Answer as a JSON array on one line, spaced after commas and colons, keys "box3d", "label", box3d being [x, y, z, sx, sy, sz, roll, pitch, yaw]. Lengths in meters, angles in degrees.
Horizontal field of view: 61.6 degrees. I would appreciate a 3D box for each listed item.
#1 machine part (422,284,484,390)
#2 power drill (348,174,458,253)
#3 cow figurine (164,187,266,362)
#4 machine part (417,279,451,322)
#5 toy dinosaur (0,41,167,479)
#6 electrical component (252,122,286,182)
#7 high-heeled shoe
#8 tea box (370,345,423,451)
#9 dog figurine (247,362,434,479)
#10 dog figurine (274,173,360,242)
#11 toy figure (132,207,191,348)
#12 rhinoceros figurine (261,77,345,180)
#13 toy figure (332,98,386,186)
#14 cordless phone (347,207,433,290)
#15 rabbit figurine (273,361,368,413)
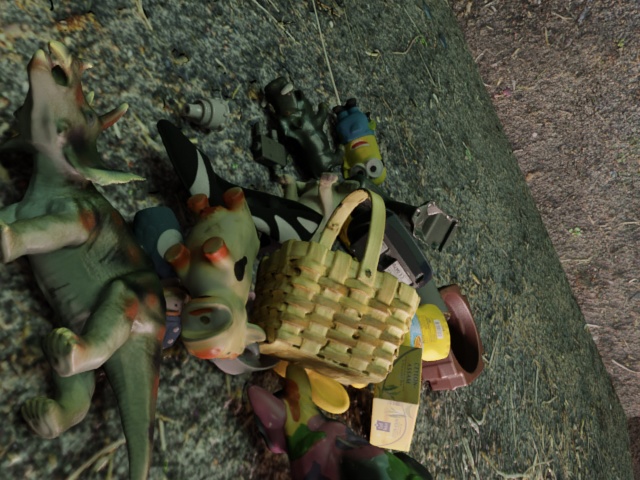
[{"box3d": [0.265, 0.204, 1.145, 0.201, 0.087, 0.201, -9, 80, -56], "label": "machine part"}, {"box3d": [0.165, -0.045, 1.043, 0.232, 0.208, 0.086, 32, 92, -38], "label": "power drill"}, {"box3d": [-0.109, 0.046, 0.586, 0.195, 0.086, 0.127, -88, 160, -50], "label": "cow figurine"}, {"box3d": [0.185, 0.090, 1.049, 0.079, 0.079, 0.243, 25, 34, -48], "label": "machine part"}, {"box3d": [-0.210, 0.038, 0.504, 0.192, 0.131, 0.404, -35, 109, -57], "label": "toy dinosaur"}, {"box3d": [-0.084, -0.142, 0.870, 0.063, 0.021, 0.094, 17, 60, -51], "label": "electrical component"}, {"box3d": [-0.094, -0.072, 0.701, 0.086, 0.145, 0.248, 45, -15, 55], "label": "high-heeled shoe"}, {"box3d": [0.118, 0.248, 0.840, 0.169, 0.068, 0.098, 88, 12, -49], "label": "tea box"}, {"box3d": [0.011, 0.240, 0.623, 0.108, 0.191, 0.219, -28, 81, -42], "label": "dog figurine"}, {"box3d": [-0.006, -0.003, 0.862, 0.172, 0.121, 0.190, 4, 87, -59], "label": "dog figurine"}, {"box3d": [-0.177, 0.041, 0.599, 0.064, 0.058, 0.154, -6, 78, -26], "label": "toy figure"}, {"box3d": [-0.033, -0.192, 0.936, 0.112, 0.073, 0.190, -46, 114, -44], "label": "rhinoceros figurine"}, {"box3d": [0.083, -0.193, 1.096, 0.089, 0.082, 0.180, -10, 79, -55], "label": "toy figure"}, {"box3d": [0.100, 0.013, 0.887, 0.146, 0.089, 0.184, 54, 1, -11], "label": "cordless phone"}, {"box3d": [-0.006, 0.161, 0.764, 0.173, 0.122, 0.162, 6, 76, -40], "label": "rabbit figurine"}]
